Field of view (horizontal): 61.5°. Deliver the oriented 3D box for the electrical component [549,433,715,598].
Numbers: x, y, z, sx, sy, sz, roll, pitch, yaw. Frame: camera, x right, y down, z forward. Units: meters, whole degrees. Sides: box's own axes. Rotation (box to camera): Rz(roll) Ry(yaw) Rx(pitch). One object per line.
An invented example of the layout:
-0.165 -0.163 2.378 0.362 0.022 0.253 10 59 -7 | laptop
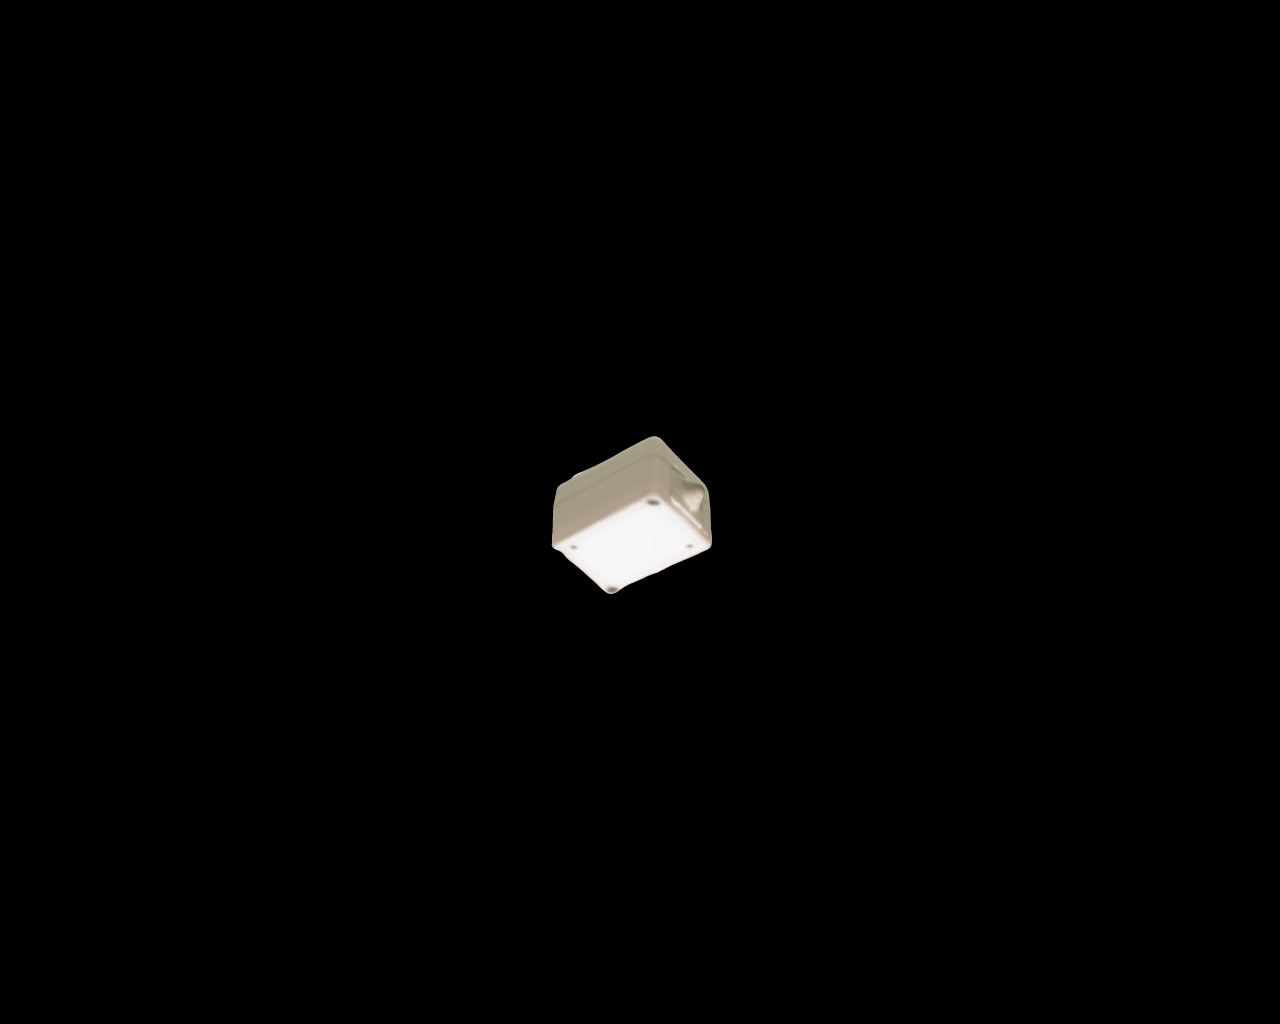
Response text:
0.001 -0.003 0.650 0.096 0.061 0.061 -26 -49 25 | electrical component
